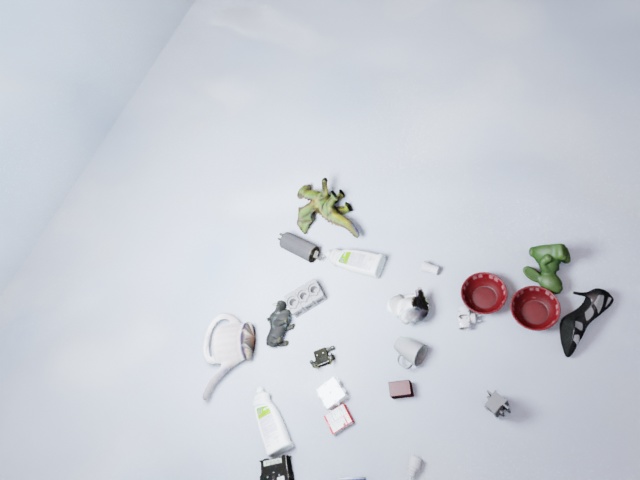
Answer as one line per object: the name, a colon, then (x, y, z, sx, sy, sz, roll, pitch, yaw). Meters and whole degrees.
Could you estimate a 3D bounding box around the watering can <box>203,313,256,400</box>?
watering can: (-0.369, 0.458, 2.075, 0.224, 0.102, 0.355, -10, 60, 15)

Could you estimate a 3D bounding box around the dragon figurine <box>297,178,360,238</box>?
dragon figurine: (0.007, -0.114, 2.270, 0.240, 0.121, 0.419, -37, 52, 20)

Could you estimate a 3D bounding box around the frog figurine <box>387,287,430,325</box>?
frog figurine: (0.324, 0.258, 1.932, 0.157, 0.121, 0.141, -34, 27, 40)
